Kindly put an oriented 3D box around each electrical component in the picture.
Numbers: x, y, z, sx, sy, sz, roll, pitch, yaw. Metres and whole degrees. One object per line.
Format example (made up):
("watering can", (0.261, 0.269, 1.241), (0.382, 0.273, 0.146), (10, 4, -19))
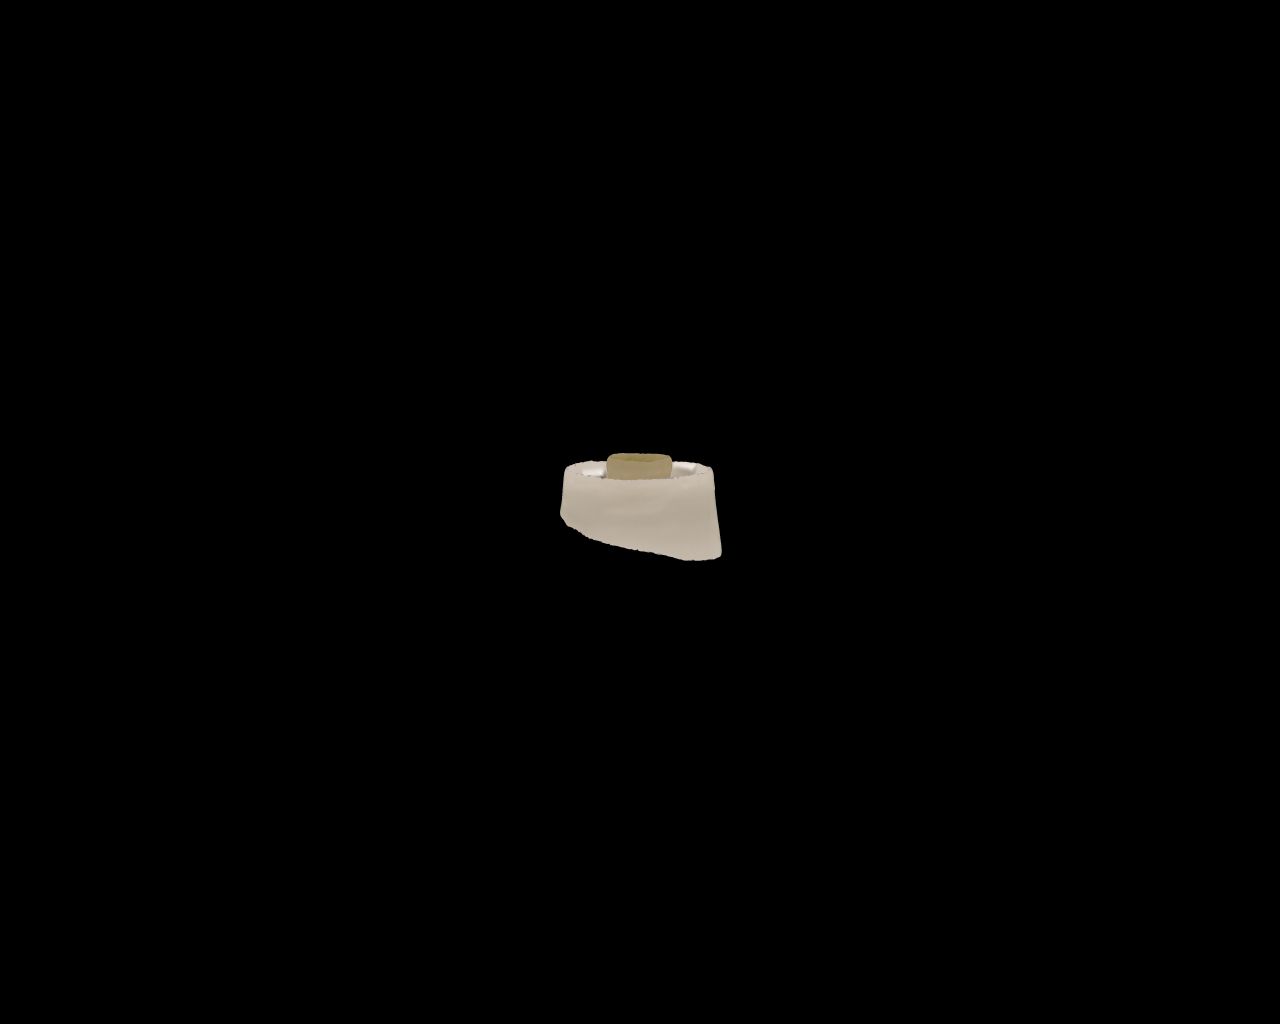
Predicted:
("electrical component", (0.001, -0.003, 0.650), (0.099, 0.064, 0.099), (0, 9, 0))
